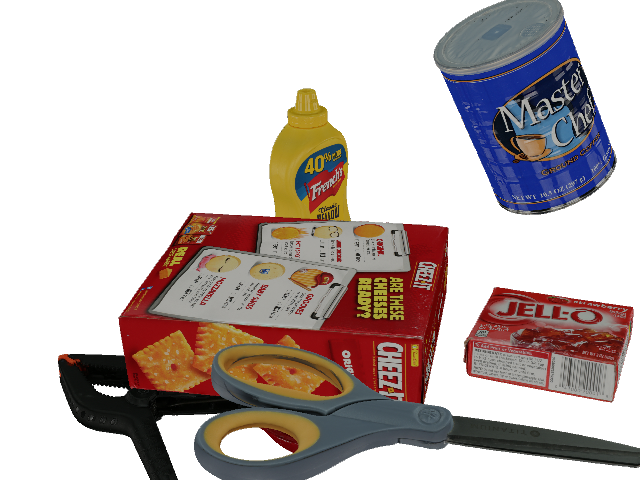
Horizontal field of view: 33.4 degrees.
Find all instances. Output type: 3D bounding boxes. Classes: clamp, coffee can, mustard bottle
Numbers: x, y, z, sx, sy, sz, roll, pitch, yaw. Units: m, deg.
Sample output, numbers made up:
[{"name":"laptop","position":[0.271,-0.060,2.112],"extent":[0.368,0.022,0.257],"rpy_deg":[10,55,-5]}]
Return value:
[{"name":"clamp","position":[-0.149,0.147,0.973],"extent":[0.210,0.036,0.164],"rpy_deg":[24,36,31]},{"name":"coffee can","position":[0.162,-0.106,0.842],"extent":[0.103,0.140,0.103],"rpy_deg":[-22,30,13]},{"name":"mustard bottle","position":[-0.010,-0.063,1.108],"extent":[0.058,0.192,0.096],"rpy_deg":[20,33,41]}]

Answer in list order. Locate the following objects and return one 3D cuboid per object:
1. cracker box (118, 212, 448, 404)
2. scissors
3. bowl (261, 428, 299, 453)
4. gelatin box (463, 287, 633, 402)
[{"name":"cracker box","position":[-0.019,0.049,0.795],"extent":[0.214,0.072,0.164],"rpy_deg":[4,29,12]},{"name":"scissors","position":[0.033,0.090,0.462],"extent":[0.202,0.016,0.096],"rpy_deg":[15,34,23]},{"name":"bowl","position":[0.003,0.169,1.084],"extent":[0.162,0.055,0.162],"rpy_deg":[-1,34,1]},{"name":"gelatin box","position":[0.139,0.060,0.646],"extent":[0.089,0.030,0.073],"rpy_deg":[9,26,20]}]
